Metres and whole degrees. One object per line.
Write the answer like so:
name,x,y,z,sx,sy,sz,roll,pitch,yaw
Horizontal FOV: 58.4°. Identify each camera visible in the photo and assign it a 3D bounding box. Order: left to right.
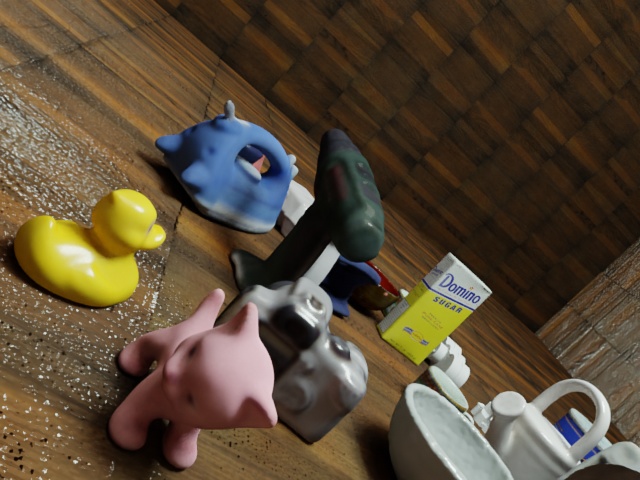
camera,-0.020,0.090,0.549,0.143,0.100,0.137,42,12,-6

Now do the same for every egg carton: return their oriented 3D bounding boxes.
egg carton,-0.048,-0.056,1.031,0.108,0.069,0.150,27,20,-53

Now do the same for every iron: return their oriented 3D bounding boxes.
iron,-0.104,-0.100,0.833,0.118,0.141,0.259,50,14,30

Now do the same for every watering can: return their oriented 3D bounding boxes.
watering can,0.271,0.251,0.713,0.174,0.194,0.100,30,18,-47

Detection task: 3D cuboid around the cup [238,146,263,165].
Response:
cup,-0.153,-0.131,0.891,0.091,0.095,0.118,44,12,3

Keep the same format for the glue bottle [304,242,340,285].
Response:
glue bottle,0.007,0.003,0.762,0.037,0.173,0.078,33,16,-40

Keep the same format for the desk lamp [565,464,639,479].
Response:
desk lamp,0.228,0.280,0.428,0.204,0.213,0.117,36,14,-29

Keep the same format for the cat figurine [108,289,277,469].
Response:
cat figurine,-0.073,0.081,0.370,0.067,0.117,0.127,36,14,-29

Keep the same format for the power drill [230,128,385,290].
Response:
power drill,-0.013,-0.021,0.696,0.076,0.208,0.229,35,14,-33

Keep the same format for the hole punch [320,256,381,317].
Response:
hole punch,0.020,0.044,0.859,0.109,0.091,0.101,33,16,-40

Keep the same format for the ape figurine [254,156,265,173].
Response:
ape figurine,-0.128,-0.134,0.988,0.076,0.092,0.078,43,12,-1

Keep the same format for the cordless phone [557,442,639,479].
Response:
cordless phone,0.279,0.300,0.592,0.094,0.185,0.147,39,13,-19

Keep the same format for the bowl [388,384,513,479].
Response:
bowl,0.125,0.234,0.586,0.168,0.074,0.167,41,12,-10

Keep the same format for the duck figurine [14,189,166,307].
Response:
duck figurine,-0.166,-0.003,0.436,0.105,0.086,0.077,26,20,-54
